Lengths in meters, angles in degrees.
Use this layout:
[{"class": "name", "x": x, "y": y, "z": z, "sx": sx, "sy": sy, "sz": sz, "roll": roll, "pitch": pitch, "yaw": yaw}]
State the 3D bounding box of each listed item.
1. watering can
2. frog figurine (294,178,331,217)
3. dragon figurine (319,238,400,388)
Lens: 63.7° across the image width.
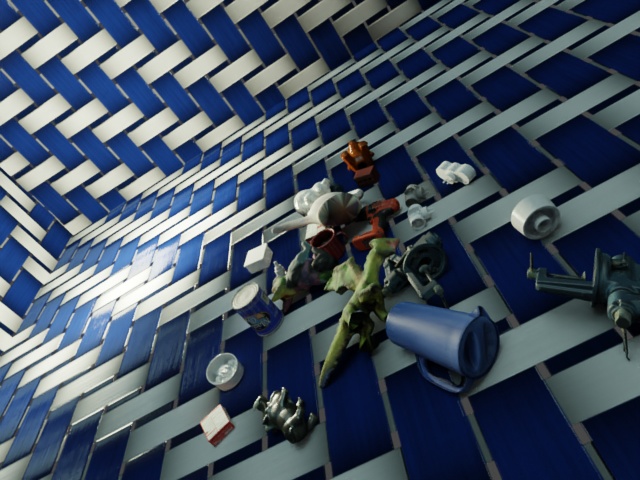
[{"class": "watering can", "x": 0.005, "y": -0.089, "z": 1.766, "sx": 0.349, "sy": 0.103, "sz": 0.225, "roll": -27, "pitch": 12, "yaw": -9}, {"class": "frog figurine", "x": -0.026, "y": -0.165, "z": 1.941, "sx": 0.123, "sy": 0.157, "sz": 0.140, "roll": 25, "pitch": 24, "yaw": 1}, {"class": "dragon figurine", "x": 0.080, "y": 0.162, "z": 1.347, "sx": 0.121, "sy": 0.407, "sz": 0.247, "roll": 31, "pitch": 15, "yaw": -29}]
